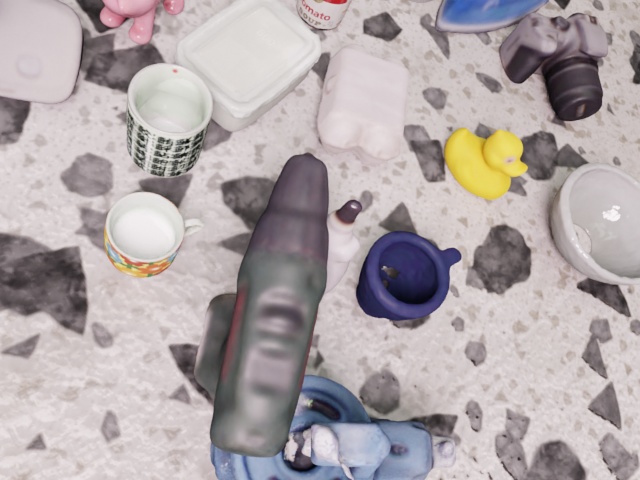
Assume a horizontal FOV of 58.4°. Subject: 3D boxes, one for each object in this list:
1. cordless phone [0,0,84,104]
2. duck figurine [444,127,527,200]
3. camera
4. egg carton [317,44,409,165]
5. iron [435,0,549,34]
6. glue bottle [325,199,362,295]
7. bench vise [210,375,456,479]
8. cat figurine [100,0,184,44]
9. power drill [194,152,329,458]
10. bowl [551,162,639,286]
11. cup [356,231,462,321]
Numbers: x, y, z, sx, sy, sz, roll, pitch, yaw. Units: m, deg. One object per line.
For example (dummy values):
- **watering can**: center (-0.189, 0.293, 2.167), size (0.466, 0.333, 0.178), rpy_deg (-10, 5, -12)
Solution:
- **cordless phone**: center (-0.301, -0.218, 0.530), size (0.148, 0.184, 0.094), rpy_deg (8, 66, -16)
- **duck figurine**: center (0.215, -0.109, 0.726), size (0.104, 0.086, 0.078), rpy_deg (45, 62, 2)
- **camera**: center (0.353, -0.251, 0.824), size (0.143, 0.100, 0.137), rpy_deg (3, 68, -18)
- **egg carton**: center (0.053, -0.167, 0.701), size (0.107, 0.069, 0.150), rpy_deg (14, 65, -14)
- **iron**: center (0.284, -0.400, 0.837), size (0.259, 0.141, 0.118), rpy_deg (-37, 84, -28)
- **glue bottle**: center (0.005, 0.002, 0.557), size (0.078, 0.173, 0.037), rpy_deg (40, 62, 0)
- **bench vise**: center (0.026, 0.161, 0.474), size (0.208, 0.219, 0.121), rpy_deg (-11, 73, -23)
- **cat figurine**: center (-0.199, -0.284, 0.631), size (0.067, 0.117, 0.128), rpy_deg (31, 62, -5)
- **power drill**: center (-0.052, 0.065, 0.491), size (0.076, 0.208, 0.229), rpy_deg (13, 65, -14)
- **bowl**: center (0.362, -0.012, 0.746), size (0.168, 0.074, 0.167), rpy_deg (7, 67, -17)
- **cup**: center (0.087, 0.043, 0.614), size (0.118, 0.094, 0.091), rpy_deg (-20, 77, -25)
